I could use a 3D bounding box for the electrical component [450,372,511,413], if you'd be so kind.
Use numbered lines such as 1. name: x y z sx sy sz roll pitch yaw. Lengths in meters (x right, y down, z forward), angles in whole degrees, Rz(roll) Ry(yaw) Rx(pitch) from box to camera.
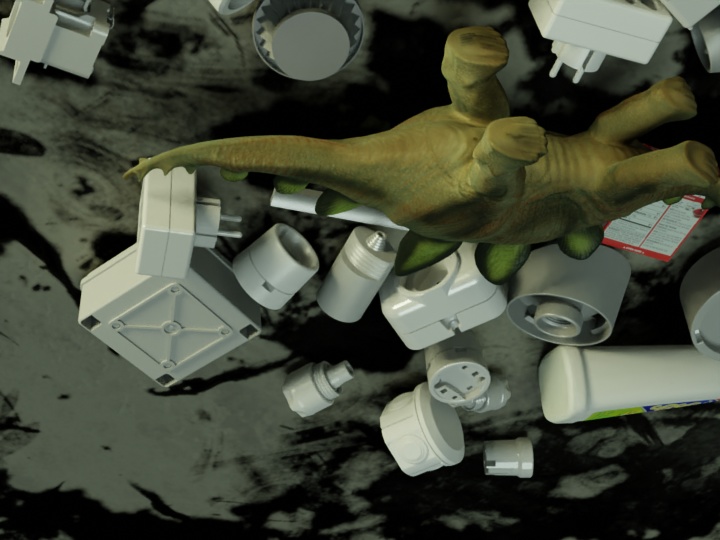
1. electrical component: 0.109 0.116 0.998 0.061 0.035 0.035 -9 138 -36

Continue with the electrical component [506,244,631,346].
1. electrical component: 0.174 0.021 0.912 0.099 0.064 0.099 14 153 7

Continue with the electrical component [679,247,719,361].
1. electrical component: 0.333 0.022 0.938 0.108 0.060 0.108 -4 133 -4

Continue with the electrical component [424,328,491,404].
1. electrical component: 0.086 0.085 0.968 0.055 0.047 0.055 -4 133 -5

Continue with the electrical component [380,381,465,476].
1. electrical component: 0.059 0.149 1.002 0.051 0.080 0.080 -26 131 22

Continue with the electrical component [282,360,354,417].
1. electrical component: -0.035 0.102 0.970 0.062 0.043 0.043 -29 130 16

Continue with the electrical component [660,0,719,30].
1. electrical component: 0.228 -0.219 0.702 0.096 0.061 0.061 -39 126 25

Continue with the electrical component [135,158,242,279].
1. electrical component: -0.126 -0.037 0.803 0.076 0.083 0.047 7 131 -14

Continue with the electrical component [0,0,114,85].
1. electrical component: -0.200 -0.160 0.708 0.064 0.042 0.081 18 128 -25

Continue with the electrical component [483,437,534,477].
1. electrical component: 0.148 0.188 1.078 0.046 0.040 0.040 -1 132 1

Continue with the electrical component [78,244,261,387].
1. electrical component: -0.153 0.028 0.876 0.109 0.056 0.108 -30 129 18

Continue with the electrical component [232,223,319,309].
1. electrical component: -0.066 -0.004 0.862 0.047 0.055 0.055 -41 125 22

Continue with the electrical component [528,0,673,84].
1. electrical component: 0.159 -0.164 0.752 0.083 0.047 0.075 10 130 -17

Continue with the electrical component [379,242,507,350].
1. electrical component: 0.067 0.017 0.900 0.095 0.053 0.059 -24 131 14

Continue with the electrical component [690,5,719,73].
1. electrical component: 0.285 -0.162 0.774 0.077 0.043 0.079 -20 132 10

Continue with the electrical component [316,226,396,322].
1. electrical component: 0.000 0.000 0.882 0.043 0.043 0.081 16 128 -21

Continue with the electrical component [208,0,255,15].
1. electrical component: -0.063 -0.229 0.658 0.138 0.052 0.073 -40 89 32
